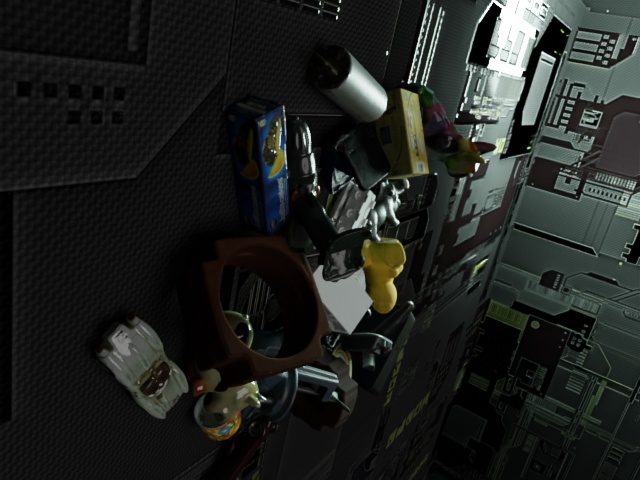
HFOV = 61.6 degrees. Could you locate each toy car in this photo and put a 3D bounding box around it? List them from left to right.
[{"bbox_3d":[-0.241,0.178,0.740,0.073,0.056,0.201,-50,148,-29],"label":"toy car"},{"bbox_3d":[-0.153,0.414,1.051,0.202,0.053,0.089,-55,159,2],"label":"toy car"}]

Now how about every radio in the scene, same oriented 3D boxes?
[{"bbox_3d":[0.138,0.265,1.389,0.229,0.131,0.073,-59,152,-16],"label":"radio"}]

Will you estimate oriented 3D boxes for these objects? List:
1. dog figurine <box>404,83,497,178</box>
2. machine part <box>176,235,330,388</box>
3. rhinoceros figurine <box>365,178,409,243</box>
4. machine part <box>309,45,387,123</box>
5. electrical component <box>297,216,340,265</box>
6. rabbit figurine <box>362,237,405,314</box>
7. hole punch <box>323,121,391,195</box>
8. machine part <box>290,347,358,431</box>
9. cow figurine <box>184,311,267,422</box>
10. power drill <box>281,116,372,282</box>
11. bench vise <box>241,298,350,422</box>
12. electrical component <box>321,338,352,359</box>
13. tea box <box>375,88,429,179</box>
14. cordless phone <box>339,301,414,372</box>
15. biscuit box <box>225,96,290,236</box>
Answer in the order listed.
[{"bbox_3d":[0.272,-0.232,1.172,0.108,0.219,0.191,-45,146,-41],"label":"dog figurine"},{"bbox_3d":[-0.095,0.099,0.783,0.201,0.201,0.087,-4,158,-47],"label":"machine part"},{"bbox_3d":[0.132,-0.078,1.203,0.190,0.073,0.111,-44,134,-34],"label":"rhinoceros figurine"},{"bbox_3d":[0.051,-0.260,0.913,0.243,0.079,0.079,14,98,-61],"label":"machine part"},{"bbox_3d":[-0.002,-0.002,0.992,0.078,0.045,0.102,-3,89,-36],"label":"electrical component"},{"bbox_3d":[0.136,0.084,1.262,0.162,0.122,0.173,-65,147,-87],"label":"rabbit figurine"},{"bbox_3d":[0.058,-0.154,1.013,0.142,0.092,0.115,-37,110,-39],"label":"hole punch"},{"bbox_3d":[-0.006,0.315,1.140,0.056,0.180,0.179,-17,124,-53],"label":"machine part"},{"bbox_3d":[-0.146,0.203,0.857,0.127,0.086,0.194,-1,112,-25],"label":"cow figurine"},{"bbox_3d":[-0.008,-0.049,0.843,0.086,0.207,0.231,-22,141,-28],"label":"power drill"},{"bbox_3d":[-0.054,0.252,1.011,0.240,0.129,0.223,24,97,-29],"label":"bench vise"},{"bbox_3d":[0.028,0.285,1.291,0.134,0.058,0.115,22,88,-63],"label":"electrical component"},{"bbox_3d":[0.163,-0.211,1.086,0.098,0.068,0.169,-8,89,-58],"label":"tea box"},{"bbox_3d":[0.142,0.203,1.217,0.184,0.089,0.146,-44,154,1],"label":"cordless phone"},{"bbox_3d":[-0.088,-0.104,0.797,0.059,0.063,0.202,-41,142,-38],"label":"biscuit box"}]
